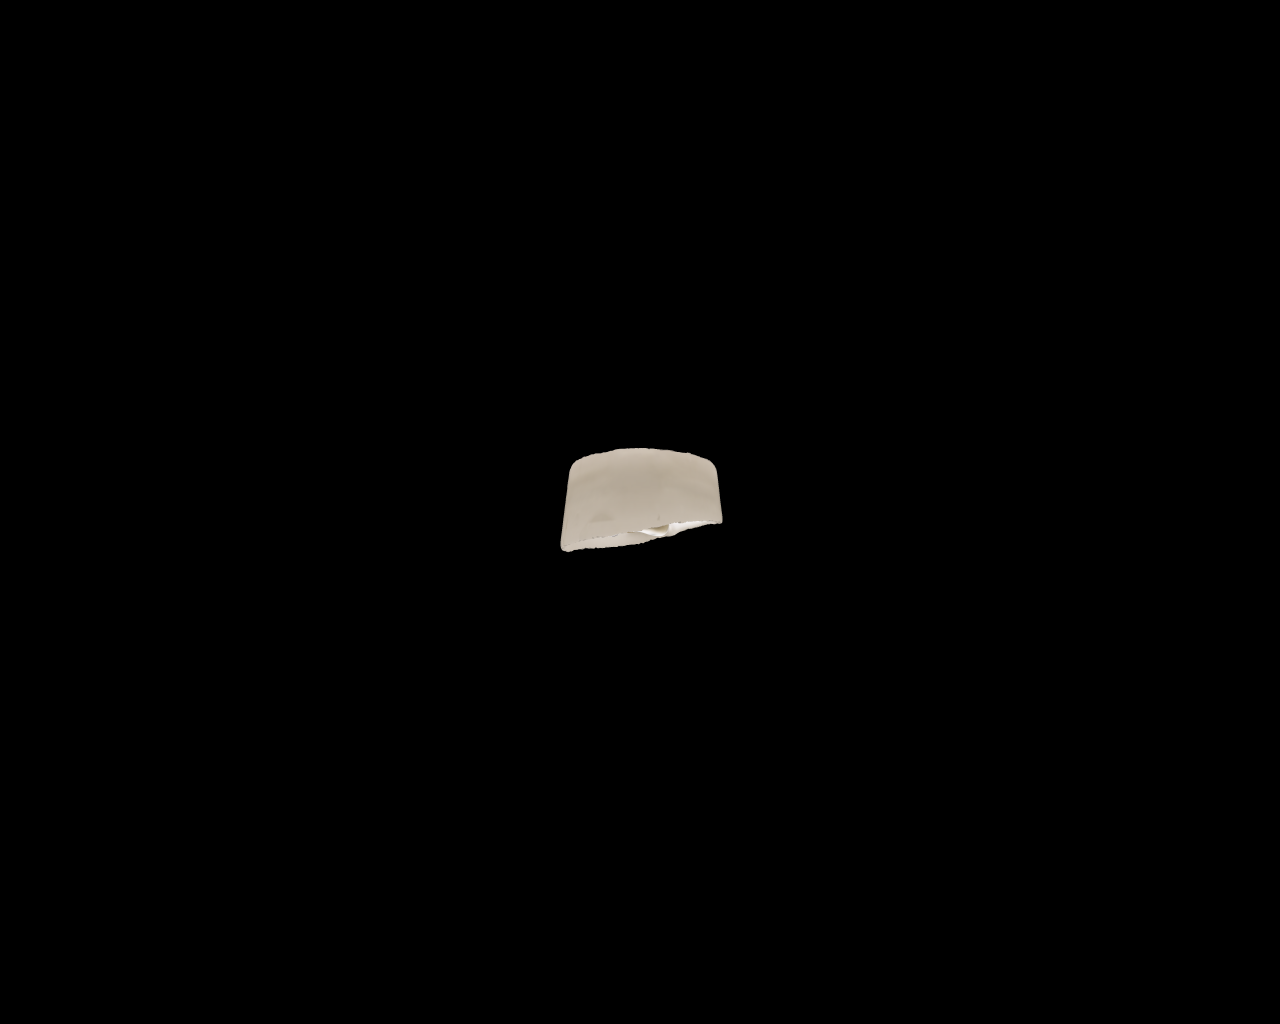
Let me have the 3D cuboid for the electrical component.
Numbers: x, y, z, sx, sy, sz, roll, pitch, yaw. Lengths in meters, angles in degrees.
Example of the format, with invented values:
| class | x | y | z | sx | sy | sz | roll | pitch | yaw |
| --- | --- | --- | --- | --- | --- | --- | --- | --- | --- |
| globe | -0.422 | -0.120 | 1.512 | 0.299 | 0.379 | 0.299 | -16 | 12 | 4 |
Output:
| class | x | y | z | sx | sy | sz | roll | pitch | yaw |
| --- | --- | --- | --- | --- | --- | --- | --- | --- | --- |
| electrical component | 0.001 | -0.003 | 0.650 | 0.099 | 0.064 | 0.099 | 0 | -14 | 0 |
